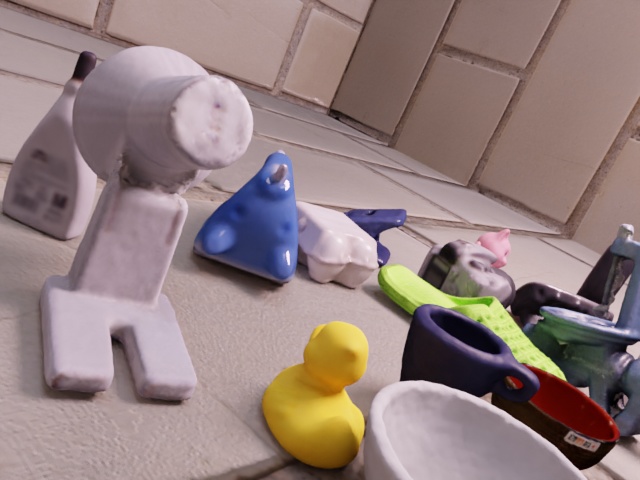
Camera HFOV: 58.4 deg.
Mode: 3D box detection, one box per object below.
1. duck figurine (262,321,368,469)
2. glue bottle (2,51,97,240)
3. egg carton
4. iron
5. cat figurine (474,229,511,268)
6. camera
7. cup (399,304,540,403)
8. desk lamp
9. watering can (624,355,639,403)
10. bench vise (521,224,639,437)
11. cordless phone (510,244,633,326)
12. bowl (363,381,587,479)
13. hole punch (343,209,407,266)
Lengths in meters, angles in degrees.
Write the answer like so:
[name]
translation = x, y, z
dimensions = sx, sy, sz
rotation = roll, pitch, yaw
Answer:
[duck figurine]
translation = 0.007, 0.103, 0.417
dimensions = 0.078, 0.086, 0.104
rotation = 19, 17, -18
[glue bottle]
translation = -0.237, -0.091, 0.534
dimensions = 0.078, 0.173, 0.037
rotation = 24, 16, 2
[egg carton]
translation = 0.007, 0.003, 0.773
dimensions = 0.107, 0.069, 0.150
rotation = 13, 19, -35
[iron]
translation = -0.069, -0.049, 0.700
dimensions = 0.119, 0.141, 0.258
rotation = 21, 16, -11
[cat figurine]
translation = 0.292, 0.027, 1.018
dimensions = 0.067, 0.118, 0.128
rotation = 35, 19, 35
[camera]
translation = 0.237, 0.065, 0.847
dimensions = 0.137, 0.101, 0.142
rotation = 15, 18, -29
[cup]
translation = 0.118, 0.123, 0.496
dimensions = 0.117, 0.095, 0.092
rotation = 30, 17, 19
[desk lamp]
translation = -0.124, -0.030, 0.425
dimensions = 0.118, 0.213, 0.202
rotation = 13, 19, -33
[watering can]
translation = 0.486, 0.152, 0.753
dimensions = 0.100, 0.194, 0.173
rotation = 32, 18, 28
[bench vise]
translation = 0.367, 0.105, 0.683
dimensions = 0.206, 0.220, 0.122
rotation = 33, 18, 30
[cordless phone]
translation = 0.404, 0.073, 0.906
dimensions = 0.147, 0.185, 0.094
rotation = 22, 16, -6
[bowl]
translation = 0.092, 0.167, 0.354
dimensions = 0.167, 0.075, 0.167
rotation = 22, 16, -6
[hole punch]
translation = 0.080, -0.022, 0.919
dimensions = 0.101, 0.091, 0.109
rotation = 25, 16, 5
